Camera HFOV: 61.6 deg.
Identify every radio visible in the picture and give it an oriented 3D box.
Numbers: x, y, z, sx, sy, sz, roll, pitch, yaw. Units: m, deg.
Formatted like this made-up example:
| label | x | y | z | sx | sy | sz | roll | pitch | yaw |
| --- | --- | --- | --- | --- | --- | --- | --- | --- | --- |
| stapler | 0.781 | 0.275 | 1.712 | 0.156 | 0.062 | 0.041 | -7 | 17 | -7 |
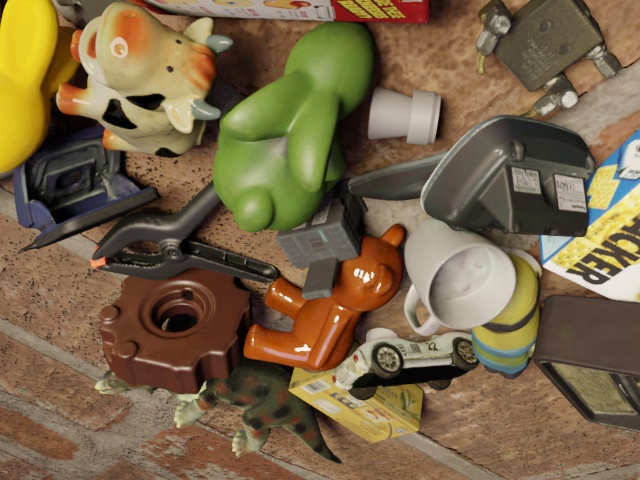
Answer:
| label | x | y | z | sx | sy | sz | roll | pitch | yaw |
| --- | --- | --- | --- | --- | --- | --- | --- | --- | --- |
| radio | 0.319 | 0.137 | 0.546 | 0.131 | 0.073 | 0.229 | 2 | 153 | 42 |

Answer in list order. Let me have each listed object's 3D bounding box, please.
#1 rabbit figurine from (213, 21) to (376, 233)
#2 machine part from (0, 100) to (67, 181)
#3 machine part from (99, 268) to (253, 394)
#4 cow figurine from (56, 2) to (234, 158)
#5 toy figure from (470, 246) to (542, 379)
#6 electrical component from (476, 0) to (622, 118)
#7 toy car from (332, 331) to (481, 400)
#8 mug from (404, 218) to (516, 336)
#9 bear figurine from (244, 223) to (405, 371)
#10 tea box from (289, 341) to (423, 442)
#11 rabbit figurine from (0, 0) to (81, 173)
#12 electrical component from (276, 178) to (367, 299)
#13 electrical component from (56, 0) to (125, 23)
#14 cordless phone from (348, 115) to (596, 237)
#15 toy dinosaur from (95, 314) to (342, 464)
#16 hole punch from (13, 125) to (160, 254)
| label | x | y | z | sx | sy | sz | roll | pitch | yaw |
| --- | --- | --- | --- | --- | --- | --- | --- | --- | --- |
| rabbit figurine | -0.023 | -0.098 | 0.432 | 0.121 | 0.159 | 0.170 | 32 | 120 | -2 |
| machine part | -0.351 | -0.099 | 0.563 | 0.243 | 0.079 | 0.079 | -13 | 129 | 29 |
| machine part | -0.167 | 0.095 | 0.639 | 0.179 | 0.179 | 0.056 | 11 | 133 | 6 |
| cow figurine | -0.132 | -0.117 | 0.427 | 0.127 | 0.085 | 0.195 | 9 | 172 | -4 |
| toy figure | 0.199 | 0.085 | 0.574 | 0.082 | 0.089 | 0.179 | -6 | 130 | 12 |
| electrical component | 0.162 | -0.137 | 0.394 | 0.078 | 0.045 | 0.102 | -27 | 121 | 37 |
| toy car | 0.108 | 0.145 | 0.636 | 0.202 | 0.056 | 0.073 | 3 | 142 | -28 |
| mug | 0.117 | 0.032 | 0.507 | 0.081 | 0.107 | 0.109 | 21 | 110 | -16 |
| bear figurine | 0.007 | 0.059 | 0.585 | 0.132 | 0.120 | 0.195 | 21 | 135 | 0 |
| tea box | 0.053 | 0.212 | 0.758 | 0.169 | 0.068 | 0.098 | 39 | 133 | -23 |
| rabbit figurine | -0.282 | -0.144 | 0.453 | 0.162 | 0.122 | 0.173 | -30 | 88 | -7 |
| electrical component | -0.001 | -0.002 | 0.525 | 0.075 | 0.119 | 0.047 | -10 | 129 | 28 |
| electrical component | -0.176 | -0.191 | 0.457 | 0.094 | 0.021 | 0.063 | 6 | 136 | 11 |
| cordless phone | 0.126 | -0.046 | 0.479 | 0.146 | 0.088 | 0.184 | 1 | 178 | -37 |
| toy dinosaur | -0.104 | 0.219 | 0.787 | 0.405 | 0.131 | 0.192 | 23 | 137 | -15 |
| hole punch | -0.245 | -0.052 | 0.547 | 0.116 | 0.142 | 0.092 | -20 | 102 | 46 |
